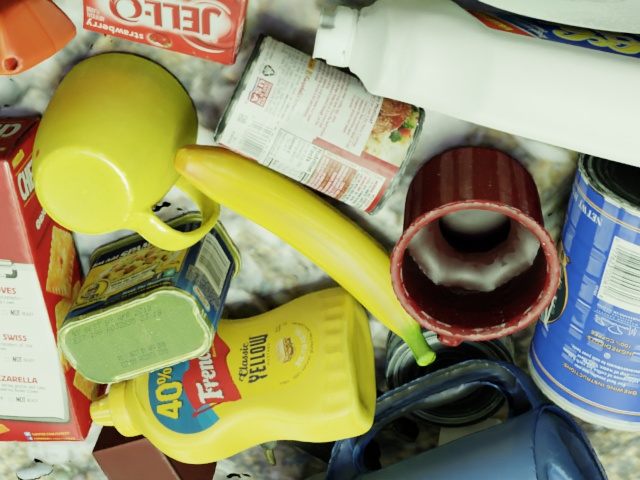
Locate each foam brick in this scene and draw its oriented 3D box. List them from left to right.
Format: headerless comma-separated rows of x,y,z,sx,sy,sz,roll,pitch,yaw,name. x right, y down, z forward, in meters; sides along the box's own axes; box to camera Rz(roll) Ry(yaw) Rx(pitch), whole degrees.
-0.118,0.157,0.765,0.053,0.051,0.078,-17,118,18,foam brick

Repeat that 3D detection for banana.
-0.003,-0.003,0.640,0.197,0.069,0.037,37,101,-15,banana

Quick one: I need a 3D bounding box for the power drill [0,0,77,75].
-0.192,-0.176,0.533,0.185,0.057,0.187,6,127,37,power drill

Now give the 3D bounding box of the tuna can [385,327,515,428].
0.085,0.082,0.701,0.086,0.033,0.086,3,122,5,tuna can

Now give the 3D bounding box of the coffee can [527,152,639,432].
0.183,0.024,0.611,0.103,0.102,0.140,8,122,2,coffee can

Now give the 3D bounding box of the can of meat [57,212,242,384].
-0.107,0.038,0.670,0.102,0.084,0.057,-20,118,18,can of meat

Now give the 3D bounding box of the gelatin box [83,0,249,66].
-0.082,-0.138,0.576,0.089,0.030,0.073,15,142,-1,gelatin box

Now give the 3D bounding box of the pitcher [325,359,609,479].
0.056,0.188,0.664,0.243,0.149,0.145,-23,119,26,pitcher

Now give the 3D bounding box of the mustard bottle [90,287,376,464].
-0.062,0.094,0.692,0.192,0.096,0.058,-14,143,17,mustard bottle

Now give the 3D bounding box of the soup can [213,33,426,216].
-0.001,-0.065,0.601,0.102,0.068,0.069,24,122,-7,soup can

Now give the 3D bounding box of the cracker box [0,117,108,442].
-0.242,0.031,0.692,0.164,0.072,0.214,-2,121,8,cracker box

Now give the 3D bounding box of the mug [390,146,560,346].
0.087,0.008,0.626,0.093,0.081,0.117,8,123,2,mug

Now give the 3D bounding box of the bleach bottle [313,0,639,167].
0.121,-0.082,0.552,0.251,0.102,0.068,11,115,-1,bleach bottle
